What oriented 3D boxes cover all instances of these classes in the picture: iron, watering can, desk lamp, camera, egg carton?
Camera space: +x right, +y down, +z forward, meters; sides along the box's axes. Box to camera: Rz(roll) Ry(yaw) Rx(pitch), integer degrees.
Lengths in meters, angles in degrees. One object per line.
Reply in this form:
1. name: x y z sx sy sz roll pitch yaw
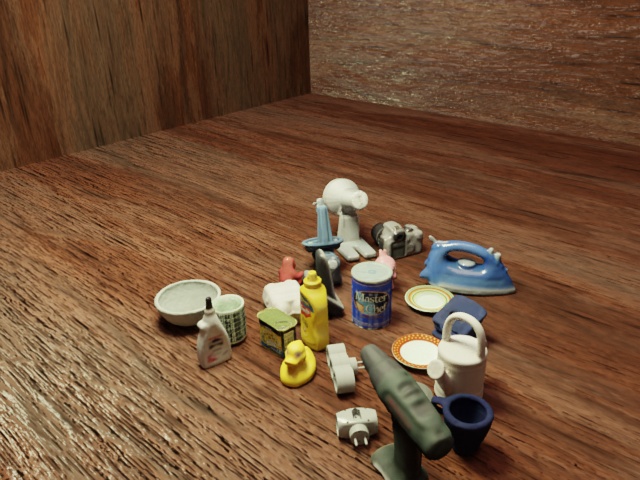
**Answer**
1. iron: 0.410 0.065 1.572 0.257 0.141 0.119 7 27 17
2. watering can: 0.285 0.239 1.161 0.100 0.194 0.173 10 29 23
3. desk lamp: 0.096 -0.072 1.787 0.118 0.214 0.202 -12 28 -19
4. camera: 0.231 -0.015 1.792 0.143 0.101 0.136 -13 28 -21
5. egg carton: -0.089 0.161 1.483 0.107 0.069 0.150 -10 27 -17

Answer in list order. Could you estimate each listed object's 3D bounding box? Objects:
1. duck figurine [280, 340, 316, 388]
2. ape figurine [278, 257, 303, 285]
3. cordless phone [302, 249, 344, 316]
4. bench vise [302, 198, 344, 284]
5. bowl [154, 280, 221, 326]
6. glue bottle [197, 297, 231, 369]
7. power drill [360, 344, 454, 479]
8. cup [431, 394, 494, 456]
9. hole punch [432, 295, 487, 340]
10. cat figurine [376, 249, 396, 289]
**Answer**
1. duck figurine: -0.049 0.260 1.260 0.077 0.086 0.105 10 28 22
2. ape figurine: -0.085 0.089 1.605 0.077 0.092 0.076 16 31 32
3. cordless phone: 0.003 0.094 1.484 0.094 0.185 0.147 -10 27 -17
4. bench vise: 0.025 0.003 1.629 0.122 0.220 0.206 -15 29 -25
5. bowl: -0.334 0.172 1.468 0.167 0.075 0.167 -1 26 1
6. glue bottle: -0.244 0.203 1.288 0.078 0.173 0.037 -21 32 -34
7. power drill: 0.137 0.319 0.990 0.076 0.208 0.228 -15 29 -26
8. cup: 0.258 0.344 1.061 0.117 0.095 0.092 16 31 31
9. hole punch: 0.332 0.196 1.364 0.101 0.091 0.108 -19 31 -32
10. cat figurine: 0.179 0.074 1.593 0.067 0.118 0.128 2 26 8
